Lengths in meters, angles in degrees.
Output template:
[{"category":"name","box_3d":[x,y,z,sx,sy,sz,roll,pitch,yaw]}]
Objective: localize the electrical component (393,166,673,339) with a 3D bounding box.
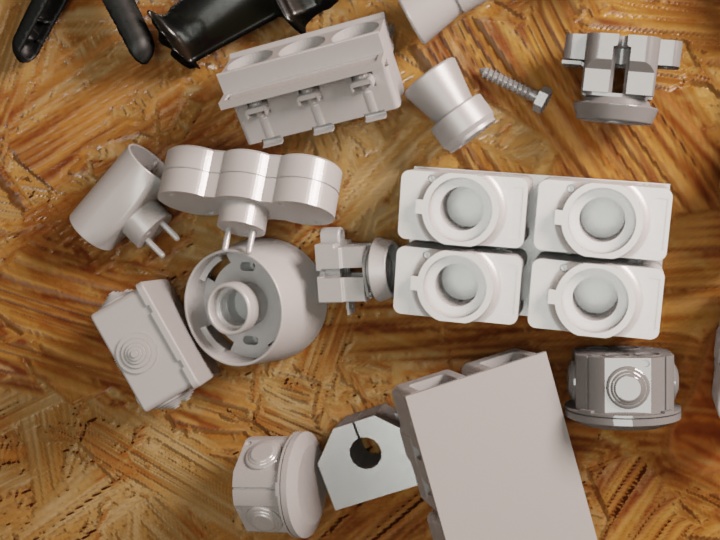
[{"category":"electrical component","box_3d":[0.122,-0.014,0.770,0.186,0.060,0.105,5,99,13]}]

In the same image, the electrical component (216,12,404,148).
[{"category":"electrical component","box_3d":[-0.033,-0.137,0.785,0.121,0.078,0.063,-12,119,15]}]

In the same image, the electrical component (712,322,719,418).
[{"category":"electrical component","box_3d":[0.276,0.058,0.743,0.054,0.059,0.095,5,99,13]}]

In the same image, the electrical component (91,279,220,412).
[{"category":"electrical component","box_3d":[-0.157,0.057,0.828,0.048,0.100,0.099,-30,90,3]}]

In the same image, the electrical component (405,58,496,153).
[{"category":"electrical component","box_3d":[0.066,-0.118,0.778,0.045,0.045,0.055,-36,88,15]}]

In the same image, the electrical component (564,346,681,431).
[{"category":"electrical component","box_3d":[0.185,0.082,0.758,0.080,0.080,0.051,0,93,14]}]

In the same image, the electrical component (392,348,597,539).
[{"category":"electrical component","box_3d":[0.100,0.160,0.778,0.105,0.060,0.186,-16,94,-10]}]

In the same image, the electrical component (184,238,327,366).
[{"category":"electrical component","box_3d":[-0.084,0.026,0.836,0.099,0.064,0.099,4,99,27]}]

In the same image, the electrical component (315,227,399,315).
[{"category":"electrical component","box_3d":[0.000,0.000,0.809,0.055,0.048,0.066,-2,97,21]}]

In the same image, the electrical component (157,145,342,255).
[{"category":"electrical component","box_3d":[-0.086,-0.047,0.807,0.138,0.052,0.073,6,74,13]}]

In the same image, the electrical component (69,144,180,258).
[{"category":"electrical component","box_3d":[-0.176,-0.044,0.846,0.079,0.043,0.077,45,105,4]}]

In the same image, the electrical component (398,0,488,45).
[{"category":"electrical component","box_3d":[0.063,-0.197,0.770,0.065,0.044,0.044,-29,90,11]}]

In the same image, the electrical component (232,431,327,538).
[{"category":"electrical component","box_3d":[-0.060,0.165,0.829,0.051,0.080,0.080,-3,97,19]}]

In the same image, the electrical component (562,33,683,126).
[{"category":"electrical component","box_3d":[0.179,-0.131,0.743,0.078,0.058,0.057,7,96,12]}]
